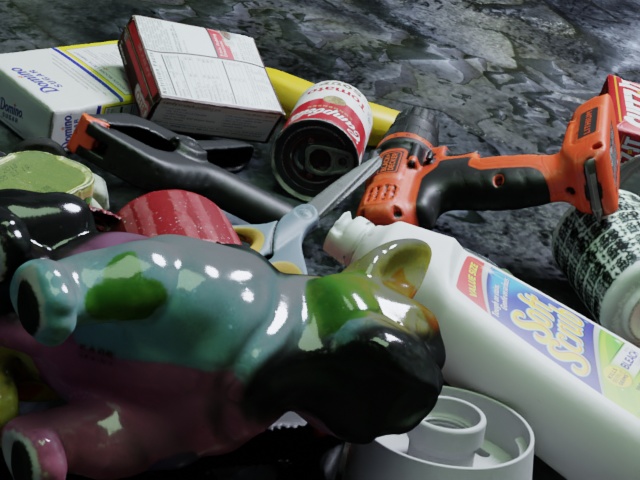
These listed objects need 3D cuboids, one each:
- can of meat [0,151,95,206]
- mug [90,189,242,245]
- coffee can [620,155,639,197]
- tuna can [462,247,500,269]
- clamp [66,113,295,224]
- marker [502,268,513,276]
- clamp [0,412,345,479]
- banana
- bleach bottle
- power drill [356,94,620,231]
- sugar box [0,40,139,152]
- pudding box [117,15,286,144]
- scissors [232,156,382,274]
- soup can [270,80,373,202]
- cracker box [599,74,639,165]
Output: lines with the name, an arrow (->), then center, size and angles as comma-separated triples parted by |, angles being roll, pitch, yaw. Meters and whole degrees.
can of meat -> -0.170, 0.006, 0.581 | 0.057, 0.084, 0.102 | 23, 29, 15
mug -> -0.087, 0.018, 0.588 | 0.117, 0.093, 0.081 | 31, 14, -30
coffee can -> 0.312, -0.030, 0.873 | 0.140, 0.103, 0.103 | -14, 40, -43
tuna can -> 0.085, 0.036, 0.711 | 0.086, 0.034, 0.086 | 12, 28, -7
clamp -> -0.088, -0.046, 0.742 | 0.171, 0.039, 0.120 | 7, 23, -43
marker -> 0.154, 0.060, 0.719 | 0.020, 0.020, 0.121 | -3, 33, -31
clamp -> -0.075, 0.115, 0.486 | 0.165, 0.036, 0.209 | 32, 33, 31
banana -> 0.008, -0.119, 0.946 | 0.198, 0.037, 0.069 | 23, 31, 12
bleach bottle -> 0.107, 0.063, 0.607 | 0.251, 0.068, 0.102 | 33, 32, 16
power drill -> 0.126, -0.059, 0.800 | 0.188, 0.057, 0.184 | -9, 32, 21
sugar box -> -0.168, -0.118, 0.845 | 0.093, 0.048, 0.175 | 37, 38, 29
pudding box -> -0.092, -0.123, 0.825 | 0.113, 0.039, 0.090 | 3, 52, -34
scissors -> -0.005, 0.001, 0.707 | 0.201, 0.016, 0.096 | -23, 54, -33
soup can -> 0.004, -0.080, 0.842 | 0.068, 0.068, 0.102 | 17, 27, 2
cracker box -> 0.372, -0.081, 1.028 | 0.214, 0.072, 0.164 | 17, 28, 4
